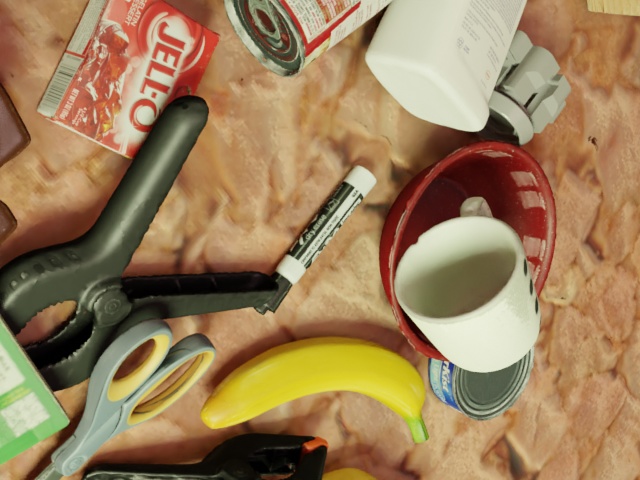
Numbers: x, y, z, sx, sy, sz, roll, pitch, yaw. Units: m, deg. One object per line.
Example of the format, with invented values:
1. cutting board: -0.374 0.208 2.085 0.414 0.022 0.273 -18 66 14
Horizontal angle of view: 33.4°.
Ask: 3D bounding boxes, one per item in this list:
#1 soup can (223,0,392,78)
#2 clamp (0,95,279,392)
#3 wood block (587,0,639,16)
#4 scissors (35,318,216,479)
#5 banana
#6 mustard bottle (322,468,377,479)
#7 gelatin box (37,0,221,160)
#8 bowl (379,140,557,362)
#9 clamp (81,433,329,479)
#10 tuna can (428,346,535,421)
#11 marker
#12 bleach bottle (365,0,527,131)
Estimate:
1. soup can: 0.001 -0.154 0.642 0.102 0.069 0.068 -41 124 -20
2. clamp: -0.125 0.019 0.610 0.209 0.036 0.164 -29 133 -20
3. wood block: 0.240 -0.274 0.767 0.090 0.091 0.206 -30 120 -26
4. scissors: -0.146 0.114 0.622 0.201 0.016 0.096 -37 150 -16
5. banana: 0.007 0.100 0.736 0.197 0.037 0.069 11 71 -35
6. mustard bottle: 0.001 0.214 0.762 0.191 0.058 0.096 -9 115 -35
7. gelatin box: -0.106 -0.095 0.605 0.073 0.030 0.089 26 88 -39
8. bowl: 0.096 0.004 0.769 0.161 0.055 0.162 -12 111 -33
9. clamp: -0.065 0.159 0.687 0.171 0.120 0.039 -19 137 -54
10. tuna can: 0.126 0.095 0.833 0.085 0.034 0.086 -12 111 -34
11. marker: -0.005 0.001 0.717 0.121 0.020 0.020 -52 127 -12
12. bleach bottle: 0.118 -0.206 0.715 0.102 0.068 0.251 36 76 -55
